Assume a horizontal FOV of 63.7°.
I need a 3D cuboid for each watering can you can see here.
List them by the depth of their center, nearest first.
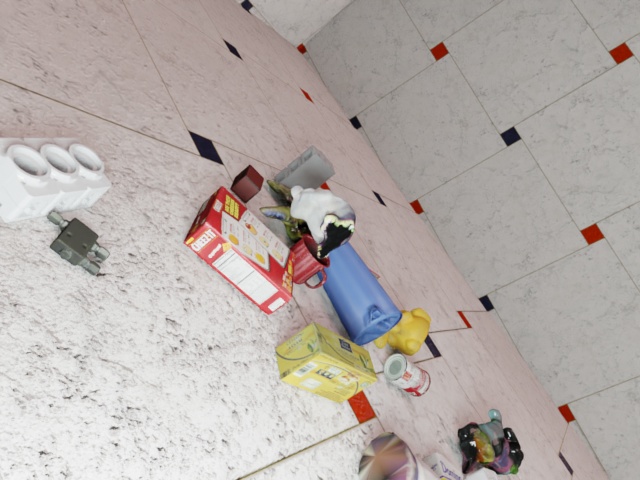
[{"bbox_3d":[0.173,0.448,0.820,0.222,0.104,0.350,48,1,-15],"label":"watering can"}]

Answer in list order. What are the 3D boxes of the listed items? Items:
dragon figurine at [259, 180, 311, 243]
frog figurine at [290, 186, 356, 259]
[{"bbox_3d":[-0.067,-0.073,1.330,0.247,0.121,0.406,44,9,38],"label":"dragon figurine"},{"bbox_3d":[0.003,-0.058,1.145,0.162,0.123,0.134,55,-16,42],"label":"frog figurine"}]
